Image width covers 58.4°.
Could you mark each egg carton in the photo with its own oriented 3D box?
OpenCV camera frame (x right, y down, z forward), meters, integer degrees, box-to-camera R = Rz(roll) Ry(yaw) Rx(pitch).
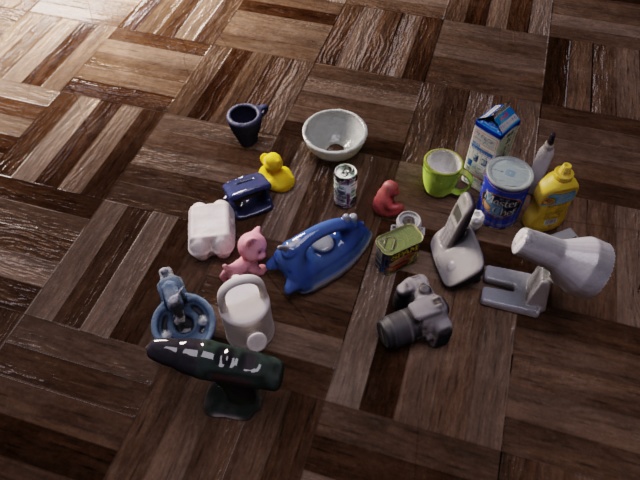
[{"bbox_3d":[-0.245,-0.024,1.302,0.107,0.069,0.150,-7,53,-5],"label":"egg carton"}]

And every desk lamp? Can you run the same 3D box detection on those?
[{"bbox_3d":[0.445,0.064,1.140,0.203,0.214,0.118,12,54,10],"label":"desk lamp"}]

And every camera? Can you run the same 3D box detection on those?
[{"bbox_3d":[0.179,0.150,1.148,0.137,0.101,0.143,-19,55,-13],"label":"camera"}]

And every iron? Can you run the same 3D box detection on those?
[{"bbox_3d":[0.011,0.004,1.233,0.259,0.141,0.118,-30,58,-20],"label":"iron"}]

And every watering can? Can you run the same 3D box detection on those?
[{"bbox_3d":[-0.140,0.136,1.104,0.101,0.194,0.172,-36,61,-23],"label":"watering can"}]

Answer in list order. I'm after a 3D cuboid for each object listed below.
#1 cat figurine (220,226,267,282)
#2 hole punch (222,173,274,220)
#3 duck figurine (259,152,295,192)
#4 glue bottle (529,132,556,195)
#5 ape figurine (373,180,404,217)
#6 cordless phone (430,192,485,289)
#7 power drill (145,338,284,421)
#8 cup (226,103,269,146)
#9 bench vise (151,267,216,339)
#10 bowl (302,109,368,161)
[{"bbox_3d":[-0.160,0.034,1.227,0.067,0.118,0.128,37,62,25],"label":"cat figurine"},{"bbox_3d":[-0.174,-0.118,1.358,0.109,0.091,0.101,-21,56,-14],"label":"hole punch"},{"bbox_3d":[-0.108,-0.173,1.402,0.104,0.086,0.078,36,62,24],"label":"duck figurine"},{"bbox_3d":[0.526,-0.188,1.353,0.037,0.173,0.078,23,57,17],"label":"glue bottle"},{"bbox_3d":[0.162,-0.102,1.342,0.076,0.092,0.077,-4,53,-2],"label":"ape figurine"},{"bbox_3d":[0.299,0.001,1.206,0.094,0.185,0.147,-10,54,-6],"label":"cordless phone"},{"bbox_3d":[-0.175,0.245,1.014,0.229,0.208,0.075,5,53,4],"label":"power drill"},{"bbox_3d":[-0.182,-0.299,1.492,0.118,0.095,0.091,-33,59,-22],"label":"cup"},{"bbox_3d":[-0.284,0.128,1.094,0.122,0.220,0.207,-37,61,-24],"label":"bench vise"},{"bbox_3d":[0.038,-0.256,1.470,0.167,0.075,0.167,0,53,1],"label":"bowl"}]
